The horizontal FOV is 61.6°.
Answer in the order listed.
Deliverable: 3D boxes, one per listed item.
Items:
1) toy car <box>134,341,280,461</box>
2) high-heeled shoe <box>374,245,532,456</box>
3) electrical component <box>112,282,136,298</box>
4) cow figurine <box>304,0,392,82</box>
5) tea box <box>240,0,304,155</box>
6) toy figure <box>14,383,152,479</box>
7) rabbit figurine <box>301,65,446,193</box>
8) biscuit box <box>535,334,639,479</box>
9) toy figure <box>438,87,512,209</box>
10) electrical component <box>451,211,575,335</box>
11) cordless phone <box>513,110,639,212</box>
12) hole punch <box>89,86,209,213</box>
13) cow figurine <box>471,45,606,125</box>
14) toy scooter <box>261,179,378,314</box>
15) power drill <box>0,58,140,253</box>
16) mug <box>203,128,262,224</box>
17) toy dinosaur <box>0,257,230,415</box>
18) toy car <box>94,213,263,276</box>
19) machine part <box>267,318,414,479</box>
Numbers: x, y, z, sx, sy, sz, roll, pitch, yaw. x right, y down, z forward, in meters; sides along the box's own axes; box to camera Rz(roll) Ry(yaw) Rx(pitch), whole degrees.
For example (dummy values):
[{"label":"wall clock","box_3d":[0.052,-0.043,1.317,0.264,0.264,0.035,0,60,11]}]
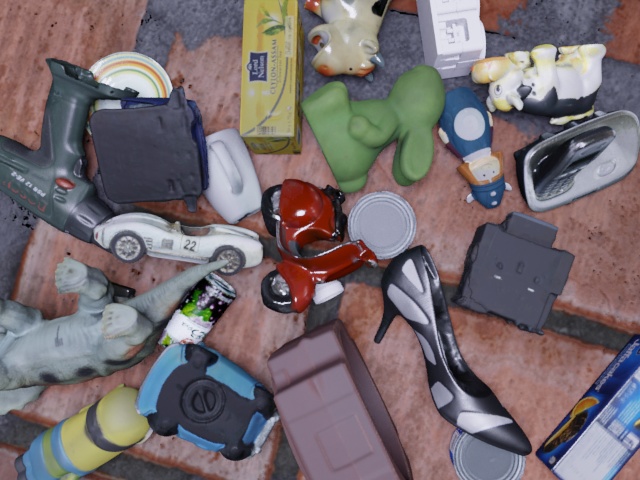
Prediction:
[{"label":"toy car","box_3d":[-0.130,0.187,0.650,0.161,0.103,0.109,28,87,-9]},{"label":"high-heeled shoe","box_3d":[0.166,0.121,0.628,0.249,0.086,0.145,36,112,24]},{"label":"electrical component","box_3d":[-0.274,0.089,0.709,0.094,0.021,0.063,17,87,5]},{"label":"cow figurine","box_3d":[0.048,-0.290,0.683,0.127,0.085,0.195,32,79,-6]},{"label":"tea box","box_3d":[-0.058,-0.200,0.678,0.068,0.098,0.169,0,84,3]},{"label":"toy figure","box_3d":[-0.289,0.250,0.664,0.180,0.089,0.082,-28,92,-1]},{"label":"rabbit figurine","box_3d":[0.080,-0.140,0.652,0.170,0.121,0.159,-27,91,4]},{"label":"biscuit box","box_3d":[0.350,0.206,0.637,0.059,0.063,0.202,41,89,6]},{"label":"toy figure","box_3d":[0.193,-0.113,0.676,0.064,0.058,0.154,-23,85,34]},{"label":"electrical component","box_3d":[0.237,0.036,0.660,0.115,0.058,0.134,20,88,3]},{"label":"cordless phone","box_3d":[0.306,-0.105,0.603,0.147,0.184,0.088,-22,80,2]},{"label":"hole punch","box_3d":[-0.187,-0.107,0.621,0.116,0.092,0.142,-1,112,1]},{"label":"cow figurine","box_3d":[0.262,-0.185,0.656,0.167,0.068,0.098,-10,108,-12]},{"label":"toy scooter","box_3d":[-0.001,-0.002,0.644,0.135,0.075,0.184,-10,58,12]},{"label":"power drill","box_3d":[-0.304,-0.109,0.687,0.232,0.086,0.207,26,108,-1]},{"label":"mug","box_3d":[-0.112,-0.078,0.673,0.081,0.109,0.107,-29,94,-19]},{"label":"toy dinosaur","box_3d":[-0.280,0.114,0.630,0.405,0.192,0.131,-10,68,2]},{"label":"toy car","box_3d":[-0.170,0.001,0.661,0.202,0.073,0.056,9,101,-14]},{"label":"machine part","box_3d":[0.024,0.195,0.590,0.087,0.201,0.201,-27,85,5]}]
